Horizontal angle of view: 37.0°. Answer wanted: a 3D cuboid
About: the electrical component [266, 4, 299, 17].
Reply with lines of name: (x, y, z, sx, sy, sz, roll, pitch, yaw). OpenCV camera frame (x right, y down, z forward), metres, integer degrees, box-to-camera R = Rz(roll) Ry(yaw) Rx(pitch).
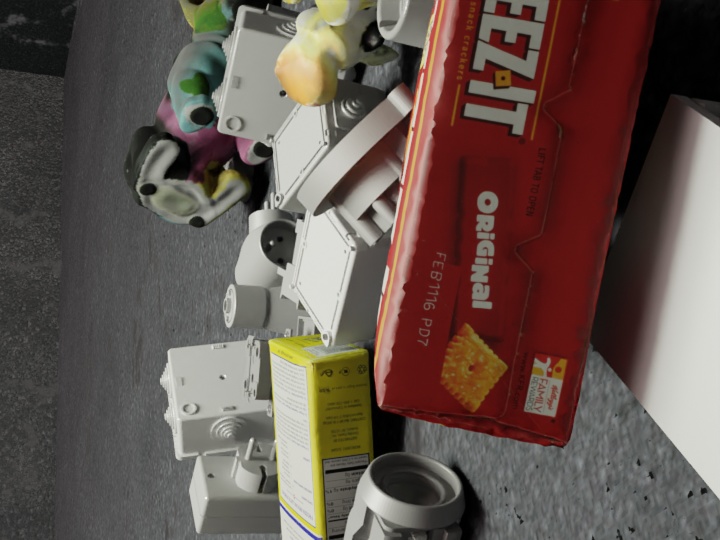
electrical component: (-0.069, -0.167, 0.886, 0.099, 0.064, 0.099, -175, 90, -69)

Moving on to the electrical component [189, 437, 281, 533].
electrical component: (-0.079, 0.156, 0.813, 0.047, 0.083, 0.075, -115, 36, -53)

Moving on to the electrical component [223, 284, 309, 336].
electrical component: (-0.076, 0.031, 0.858, 0.044, 0.065, 0.044, -175, 90, -70)

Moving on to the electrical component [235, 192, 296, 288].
electrical component: (-0.073, -0.025, 0.893, 0.077, 0.044, 0.079, 136, 135, -60)

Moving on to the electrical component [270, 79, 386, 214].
electrical component: (-0.014, -0.086, 0.737, 0.096, 0.061, 0.061, -47, 42, 48)

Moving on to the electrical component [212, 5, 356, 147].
electrical component: (-0.057, -0.139, 0.802, 0.048, 0.100, 0.099, -94, 18, -60)

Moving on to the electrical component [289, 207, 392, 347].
electrical component: (0.000, 0.000, 0.666, 0.061, 0.061, 0.096, 55, 143, 40)

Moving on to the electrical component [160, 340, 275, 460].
electrical component: (-0.115, 0.105, 0.900, 0.099, 0.100, 0.048, -109, 18, -47)

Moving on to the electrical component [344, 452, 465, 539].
electrical component: (0.025, 0.136, 0.580, 0.078, 0.058, 0.057, -126, 42, -59)

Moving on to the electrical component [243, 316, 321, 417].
electrical component: (-0.052, 0.074, 0.788, 0.042, 0.064, 0.081, 178, 97, -68)

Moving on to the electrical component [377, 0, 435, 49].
electrical component: (0.040, -0.153, 0.617, 0.055, 0.047, 0.055, -175, 90, -69)

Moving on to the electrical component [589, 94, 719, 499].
electrical component: (0.135, 0.022, 0.303, 0.150, 0.062, 0.089, -119, 39, -56)

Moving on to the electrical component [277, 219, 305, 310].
electrical component: (-0.027, -0.004, 0.770, 0.081, 0.042, 0.063, -155, 73, -68)
